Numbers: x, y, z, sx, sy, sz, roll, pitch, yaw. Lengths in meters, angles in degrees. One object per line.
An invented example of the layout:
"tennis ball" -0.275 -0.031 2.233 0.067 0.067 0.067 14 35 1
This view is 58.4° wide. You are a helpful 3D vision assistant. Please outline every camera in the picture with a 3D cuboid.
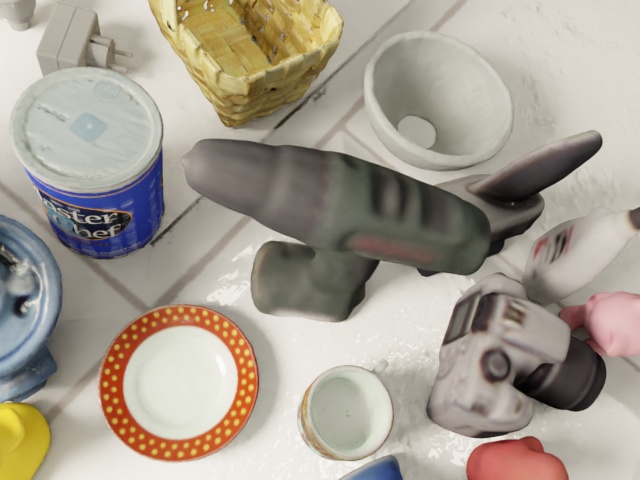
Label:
"camera" 0.187 0.116 0.519 0.137 0.100 0.143 26 64 -4

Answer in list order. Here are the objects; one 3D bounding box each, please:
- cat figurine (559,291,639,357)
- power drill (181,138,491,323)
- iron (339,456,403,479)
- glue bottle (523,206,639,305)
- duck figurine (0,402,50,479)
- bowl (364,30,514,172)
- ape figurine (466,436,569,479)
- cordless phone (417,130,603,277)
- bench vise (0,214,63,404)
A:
"cat figurine" 0.302 0.077 0.558 0.128 0.117 0.067 -13 72 -20
"power drill" 0.004 0.002 0.457 0.230 0.208 0.075 7 66 -12
"iron" 0.009 0.259 0.389 0.118 0.141 0.259 35 64 1
"glue bottle" 0.257 0.003 0.545 0.037 0.173 0.078 23 64 -5
"duck figurine" -0.246 0.152 0.394 0.105 0.086 0.077 -33 79 -24
"bowl" 0.117 -0.137 0.620 0.168 0.074 0.167 6 67 -13
"ape figurine" 0.173 0.201 0.485 0.076 0.092 0.078 39 64 3
"cordless phone" 0.155 -0.046 0.531 0.148 0.185 0.094 -21 75 -22
"bench vise" -0.265 0.009 0.374 0.207 0.219 0.122 39 64 3
